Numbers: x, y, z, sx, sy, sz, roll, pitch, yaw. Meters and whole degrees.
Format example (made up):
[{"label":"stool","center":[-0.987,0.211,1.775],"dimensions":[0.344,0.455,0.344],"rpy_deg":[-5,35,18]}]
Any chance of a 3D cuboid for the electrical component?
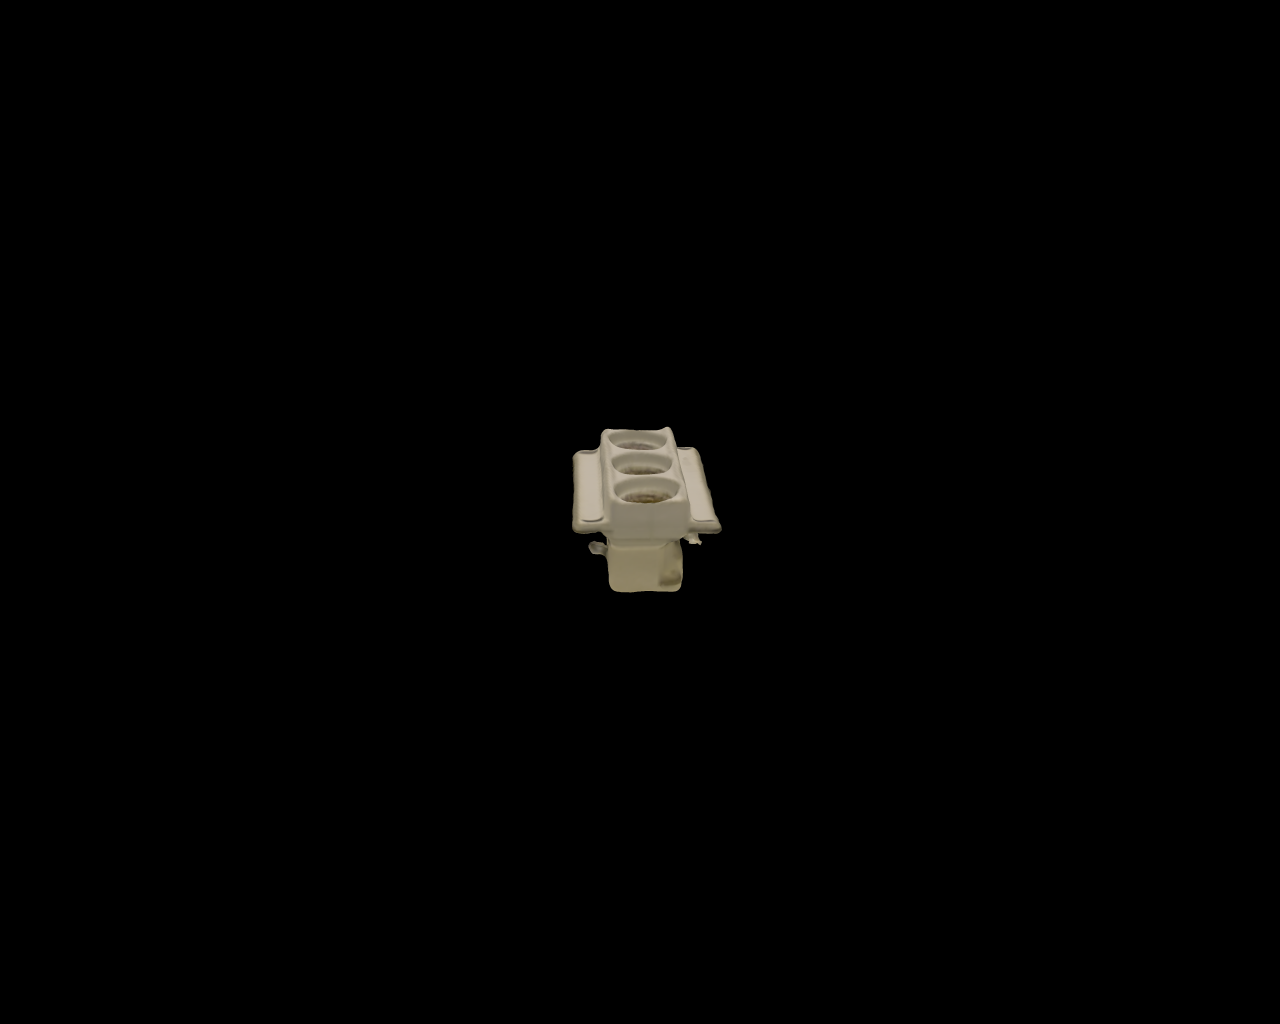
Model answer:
[{"label":"electrical component","center":[0.001,-0.003,0.650],"dimensions":[0.079,0.063,0.121],"rpy_deg":[-1,24,-3]}]
